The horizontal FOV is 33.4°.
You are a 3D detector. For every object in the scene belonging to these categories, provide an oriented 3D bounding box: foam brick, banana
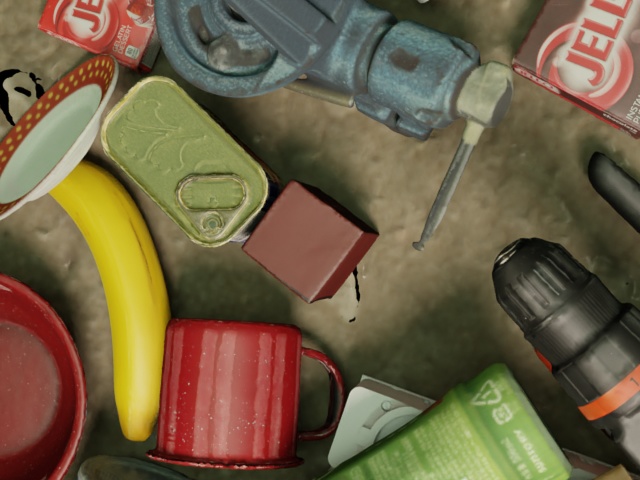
[{"bbox_3d":[-0.004,0.001,0.628,0.053,0.078,0.051,38,96,8],"label":"foam brick"},{"bbox_3d":[-0.128,0.024,0.666,0.070,0.037,0.198,-32,76,32],"label":"banana"}]

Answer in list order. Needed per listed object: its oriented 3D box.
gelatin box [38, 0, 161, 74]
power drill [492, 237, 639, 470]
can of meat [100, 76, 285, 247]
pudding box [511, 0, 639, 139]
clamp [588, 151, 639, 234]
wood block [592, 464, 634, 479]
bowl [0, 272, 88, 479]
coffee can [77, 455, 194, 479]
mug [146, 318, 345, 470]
[{"bbox_3d":[-0.127,-0.159,0.674,0.073,0.030,0.089,23,92,9],"label":"gelatin box"},{"bbox_3d":[0.155,0.072,0.547,0.057,0.187,0.184,-42,85,7],"label":"power drill"},{"bbox_3d":[-0.071,-0.043,0.636,0.102,0.084,0.057,44,95,7],"label":"can of meat"},{"bbox_3d":[0.178,-0.128,0.622,0.090,0.039,0.113,30,94,8],"label":"pudding box"},{"bbox_3d":[0.262,0.026,0.606,0.164,0.036,0.210,-18,88,8],"label":"clamp"},{"bbox_3d":[0.090,0.214,0.521,0.206,0.090,0.090,-30,114,3],"label":"wood block"},{"bbox_3d":[-0.214,0.096,0.670,0.162,0.055,0.162,0,88,9],"label":"bowl"},{"bbox_3d":[-0.117,0.213,0.628,0.103,0.102,0.140,23,92,9],"label":"coffee can"},{"bbox_3d":[-0.041,0.089,0.632,0.117,0.093,0.081,5,84,-13],"label":"mug"}]
